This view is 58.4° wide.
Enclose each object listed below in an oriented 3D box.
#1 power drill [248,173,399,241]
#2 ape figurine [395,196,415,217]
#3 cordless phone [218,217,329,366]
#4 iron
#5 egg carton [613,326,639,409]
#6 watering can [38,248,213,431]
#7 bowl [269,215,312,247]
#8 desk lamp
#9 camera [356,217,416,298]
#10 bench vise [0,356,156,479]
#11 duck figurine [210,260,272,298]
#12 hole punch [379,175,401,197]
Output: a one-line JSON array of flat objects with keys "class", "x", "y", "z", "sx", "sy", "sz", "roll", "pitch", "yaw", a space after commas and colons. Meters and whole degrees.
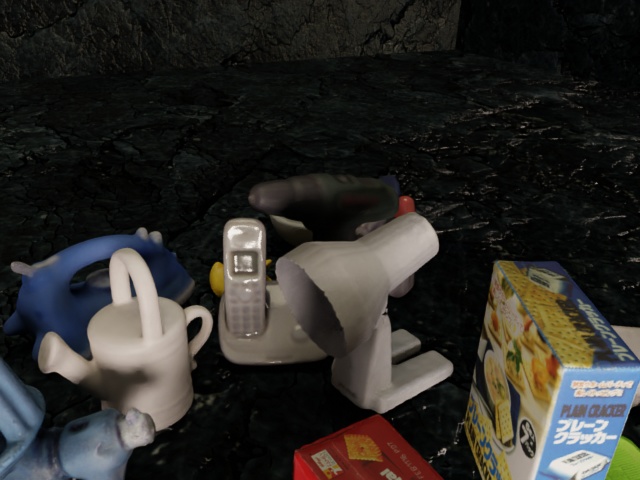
[{"class": "power drill", "x": 0.007, "y": 0.003, "z": 0.797, "sx": 0.230, "sy": 0.208, "sz": 0.075, "roll": -16, "pitch": 32, "yaw": -31}, {"class": "ape figurine", "x": 0.150, "y": -0.035, "z": 1.007, "sx": 0.077, "sy": 0.092, "sz": 0.076, "roll": 11, "pitch": 29, "yaw": 18}, {"class": "cordless phone", "x": -0.053, "y": 0.061, "z": 0.705, "sx": 0.147, "sy": 0.185, "sz": 0.094, "roll": -2, "pitch": 27, "yaw": -7}, {"class": "iron", "x": -0.276, "y": 0.051, "z": 0.757, "sx": 0.118, "sy": 0.141, "sz": 0.259, "roll": 22, "pitch": 33, "yaw": 34}, {"class": "egg carton", "x": 0.355, "y": 0.152, "z": 0.681, "sx": 0.150, "sy": 0.069, "sz": 0.107, "roll": 4, "pitch": 27, "yaw": 4}, {"class": "watering can", "x": -0.197, "y": 0.103, "z": 0.604, "sx": 0.100, "sy": 0.194, "sz": 0.173, "roll": 17, "pitch": 31, "yaw": 28}, {"class": "bowl", "x": -0.007, "y": -0.027, "z": 1.000, "sx": 0.167, "sy": 0.075, "sz": 0.167, "roll": 2, "pitch": 27, "yaw": -1}, {"class": "desk lamp", "x": 0.056, "y": 0.081, "z": 0.643, "sx": 0.204, "sy": 0.214, "sz": 0.117, "roll": -18, "pitch": 33, "yaw": -33}, {"class": "camera", "x": 0.099, "y": 0.005, "z": 0.916, "sx": 0.142, "sy": 0.101, "sz": 0.137, "roll": 19, "pitch": 32, "yaw": 30}, {"class": "bench vise", "x": -0.257, "y": 0.146, "z": 0.488, "sx": 0.208, "sy": 0.220, "sz": 0.121, "roll": -12, "pitch": 30, "yaw": -25}, {"class": "duck figurine", "x": -0.114, "y": 0.043, "z": 0.846, "sx": 0.104, "sy": 0.086, "sz": 0.078, "roll": 12, "pitch": 29, "yaw": 18}, {"class": "hole punch", "x": 0.098, "y": -0.069, "z": 1.072, "sx": 0.101, "sy": 0.091, "sz": 0.108, "roll": 1, "pitch": 27, "yaw": -2}]
